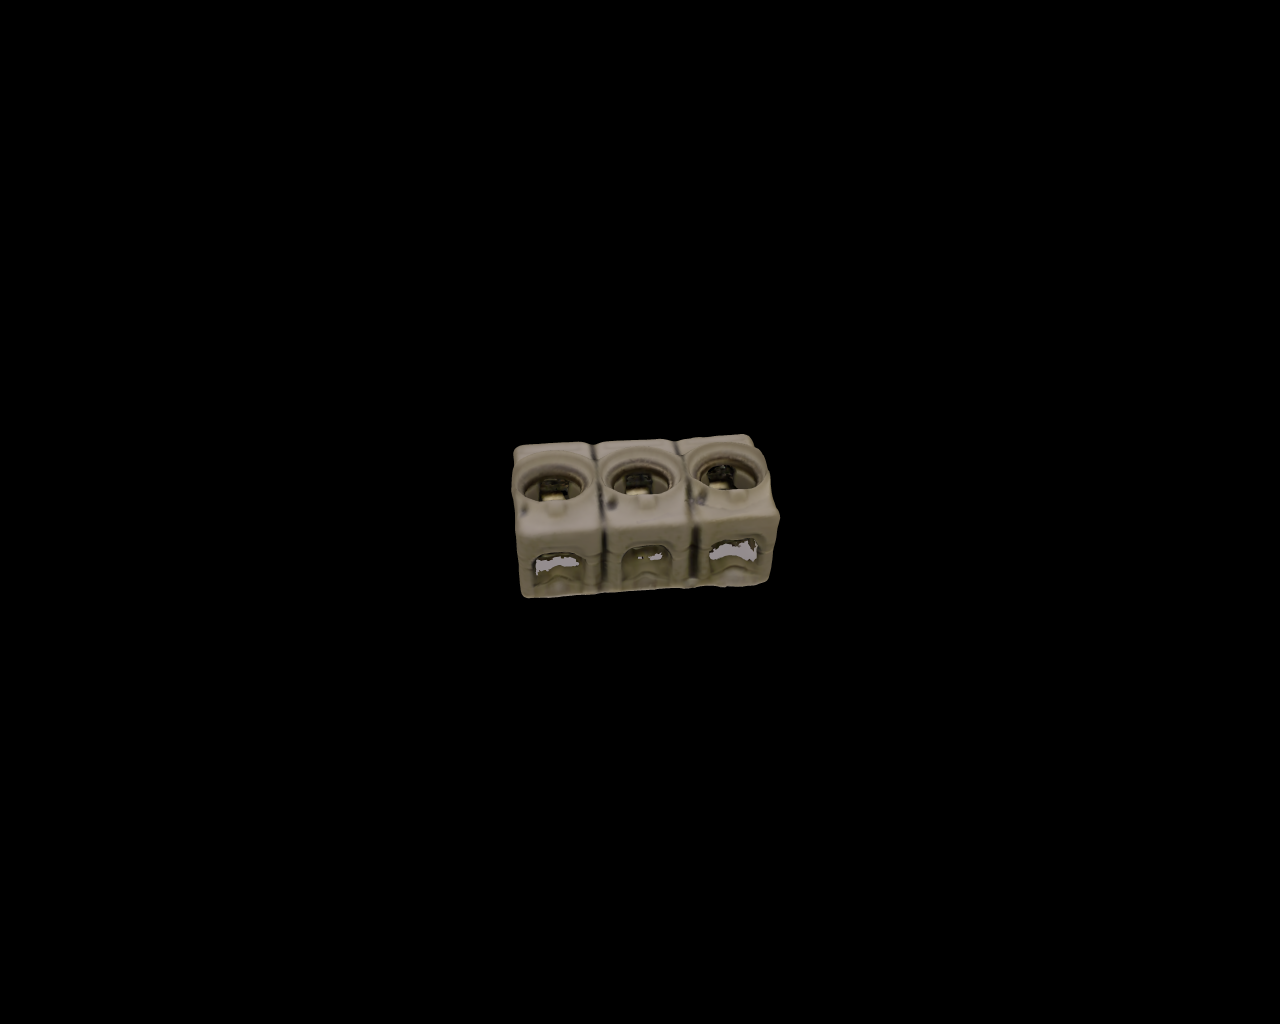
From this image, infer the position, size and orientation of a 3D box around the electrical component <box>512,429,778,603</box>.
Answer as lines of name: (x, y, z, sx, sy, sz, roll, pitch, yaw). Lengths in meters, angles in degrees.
electrical component: (0.001, -0.003, 0.650, 0.150, 0.061, 0.090, -4, 39, -4)
